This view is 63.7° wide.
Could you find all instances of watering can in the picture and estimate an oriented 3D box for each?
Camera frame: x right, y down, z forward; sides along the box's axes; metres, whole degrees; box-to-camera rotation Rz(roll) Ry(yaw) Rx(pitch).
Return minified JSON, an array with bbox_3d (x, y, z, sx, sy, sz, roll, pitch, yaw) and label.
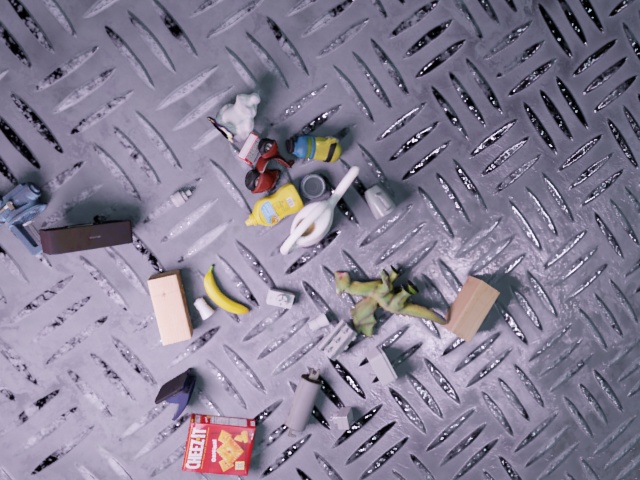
[{"bbox_3d":[0.005,-0.081,1.613,0.104,0.223,0.349,43,86,5],"label":"watering can"}]

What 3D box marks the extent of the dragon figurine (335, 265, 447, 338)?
[{"bbox_3d":[0.217,0.231,1.756,0.408,0.124,0.241,43,103,-10],"label":"dragon figurine"}]

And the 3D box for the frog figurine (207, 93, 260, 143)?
[{"bbox_3d":[-0.245,-0.384,1.588,0.160,0.139,0.120,-46,137,-9],"label":"frog figurine"}]
